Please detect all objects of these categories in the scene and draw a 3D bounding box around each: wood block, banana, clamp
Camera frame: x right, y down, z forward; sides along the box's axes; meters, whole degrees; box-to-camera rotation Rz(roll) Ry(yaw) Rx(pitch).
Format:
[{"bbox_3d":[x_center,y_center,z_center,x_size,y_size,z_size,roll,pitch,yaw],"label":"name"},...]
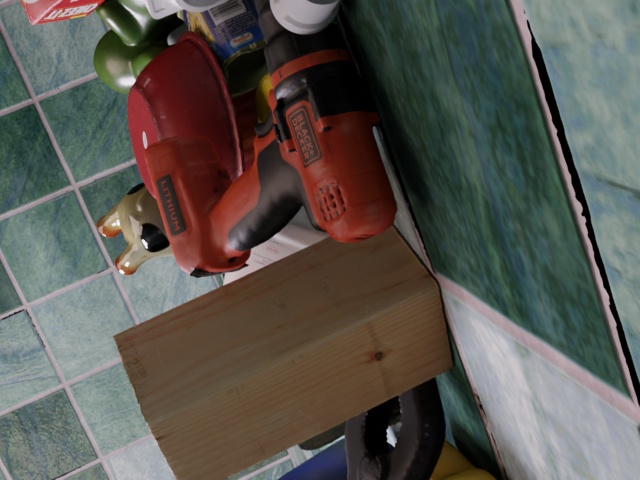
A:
[{"bbox_3d":[-0.023,0.078,0.735,0.090,0.206,0.091,-124,13,-47],"label":"wood block"},{"bbox_3d":[-0.027,-0.093,0.852,0.198,0.037,0.069,116,131,-78],"label":"banana"},{"bbox_3d":[0.054,0.176,0.767,0.165,0.036,0.210,6,80,55],"label":"clamp"}]

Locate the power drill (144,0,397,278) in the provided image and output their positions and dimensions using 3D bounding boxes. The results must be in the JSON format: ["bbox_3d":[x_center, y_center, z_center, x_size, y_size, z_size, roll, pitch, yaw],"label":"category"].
[{"bbox_3d":[-0.042,-0.066,0.693,0.188,0.057,0.184,-29,75,48],"label":"power drill"}]

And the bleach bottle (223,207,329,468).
[{"bbox_3d":[-0.043,0.077,0.845,0.068,0.102,0.251,-71,-1,-61],"label":"bleach bottle"}]

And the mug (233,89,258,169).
[{"bbox_3d":[-0.076,-0.106,0.957,0.117,0.081,0.093,67,171,-7],"label":"mug"}]

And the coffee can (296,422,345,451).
[{"bbox_3d":[-0.021,0.107,0.982,0.140,0.102,0.103,48,163,29],"label":"coffee can"}]

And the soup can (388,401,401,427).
[{"bbox_3d":[0.037,0.095,0.871,0.102,0.068,0.068,-125,14,-52],"label":"soup can"}]

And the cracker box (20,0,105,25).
[{"bbox_3d":[-0.194,-0.293,0.857,0.214,0.071,0.164,-24,91,44],"label":"cracker box"}]

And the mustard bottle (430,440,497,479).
[{"bbox_3d":[0.112,0.210,0.768,0.192,0.058,0.096,-169,68,-78],"label":"mustard bottle"}]

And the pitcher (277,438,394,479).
[{"bbox_3d":[0.022,0.275,1.034,0.242,0.145,0.149,-12,-90,-71],"label":"pitcher"}]

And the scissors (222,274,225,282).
[{"bbox_3d":[-0.108,-0.046,1.016,0.096,0.016,0.202,8,-120,-77],"label":"scissors"}]

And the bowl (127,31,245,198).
[{"bbox_3d":[-0.115,-0.083,0.855,0.162,0.055,0.162,166,90,-68],"label":"bowl"}]

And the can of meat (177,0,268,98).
[{"bbox_3d":[-0.073,-0.171,0.857,0.084,0.057,0.102,63,170,7],"label":"can of meat"}]
